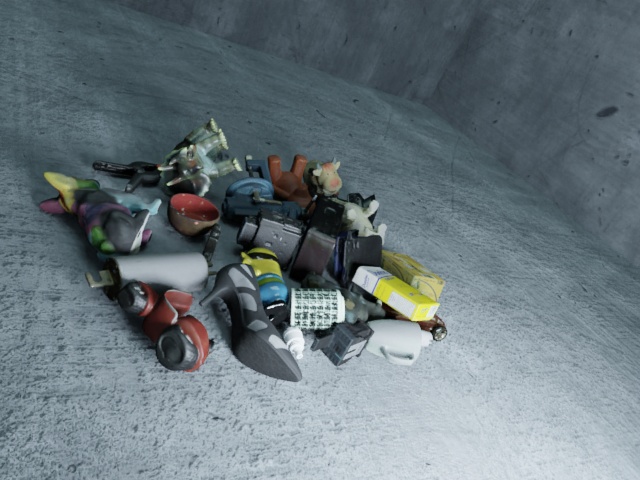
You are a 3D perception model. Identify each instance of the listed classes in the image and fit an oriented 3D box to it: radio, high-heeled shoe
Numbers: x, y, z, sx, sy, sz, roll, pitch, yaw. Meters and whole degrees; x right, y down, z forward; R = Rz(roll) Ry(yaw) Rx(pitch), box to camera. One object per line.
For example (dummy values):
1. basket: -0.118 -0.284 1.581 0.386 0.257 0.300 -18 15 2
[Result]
1. radio: -0.003 -0.004 1.262 0.073 0.131 0.230 22 27 -4
2. high-heeled shoe: -0.100 0.138 0.947 0.249 0.086 0.145 39 38 13

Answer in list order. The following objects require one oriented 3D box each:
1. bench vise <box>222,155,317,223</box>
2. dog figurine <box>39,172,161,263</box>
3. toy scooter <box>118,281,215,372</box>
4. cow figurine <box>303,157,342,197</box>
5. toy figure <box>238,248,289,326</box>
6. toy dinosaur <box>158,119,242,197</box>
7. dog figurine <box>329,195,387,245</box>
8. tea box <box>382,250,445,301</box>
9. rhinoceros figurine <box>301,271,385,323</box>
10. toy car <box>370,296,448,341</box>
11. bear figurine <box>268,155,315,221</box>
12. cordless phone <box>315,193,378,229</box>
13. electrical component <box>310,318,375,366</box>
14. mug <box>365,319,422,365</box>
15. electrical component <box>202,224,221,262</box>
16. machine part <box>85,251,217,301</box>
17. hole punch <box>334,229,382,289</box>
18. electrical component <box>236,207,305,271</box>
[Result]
1. bench vise: -0.139 -0.119 1.341 0.224 0.128 0.241 -4 55 -15
2. dog figurine: -0.426 -0.047 1.002 0.219 0.108 0.192 19 30 -4
3. toy scooter: -0.233 0.134 0.876 0.184 0.075 0.135 44 12 18
4. cow figurine: 0.008 -0.183 1.548 0.085 0.127 0.195 -22 28 -14
5. toy figure: -0.107 0.089 1.062 0.089 0.082 0.180 2 33 -31
6. toy dinosaur: -0.319 -0.206 1.356 0.192 0.131 0.405 -27 24 -8
7. dog figurine: 0.077 -0.033 1.454 0.121 0.172 0.191 -9 9 -29
8. tea box: 0.211 0.089 1.314 0.098 0.068 0.170 13 14 -27
9. rhinoceros figurine: 0.045 0.134 1.135 0.190 0.073 0.112 25 16 2
10. toy car: 0.206 0.173 1.221 0.202 0.053 0.089 14 26 -20
11. bear figurine: -0.069 -0.137 1.456 0.120 0.131 0.196 -4 32 -24
12. cordless phone: 0.069 -0.090 1.565 0.184 0.088 0.147 11 29 -5
13. electrical component: 0.040 0.194 1.010 0.048 0.074 0.119 42 26 29
14. mug: 0.142 0.208 1.080 0.107 0.080 0.110 10 35 -8
15. electrical component: -0.226 0.009 1.117 0.021 0.063 0.094 21 28 -11
16. machine part: -0.288 0.062 0.953 0.243 0.079 0.079 -3 39 -46
17. hole punch: 0.076 0.036 1.275 0.116 0.142 0.092 -7 18 -36
18. electrical component: -0.114 -0.004 1.184 0.134 0.114 0.058 16 24 -19
